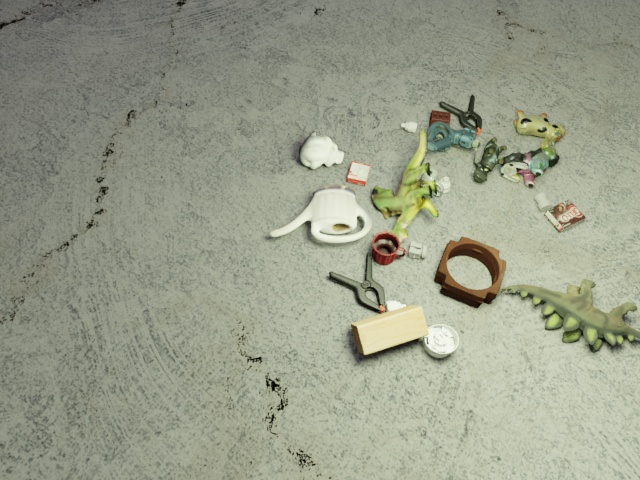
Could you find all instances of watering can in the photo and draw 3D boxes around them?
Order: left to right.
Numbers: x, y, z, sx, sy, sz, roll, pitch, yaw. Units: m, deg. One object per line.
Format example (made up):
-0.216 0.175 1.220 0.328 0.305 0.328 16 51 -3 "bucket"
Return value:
0.005 -0.090 1.789 0.348 0.101 0.230 2 56 0 "watering can"

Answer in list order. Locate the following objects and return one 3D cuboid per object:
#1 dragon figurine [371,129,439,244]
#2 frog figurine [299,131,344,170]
0.288 -0.180 1.815 0.241 0.121 0.417 -13 66 26 "dragon figurine"
0.004 -0.324 1.942 0.160 0.123 0.137 32 95 8 "frog figurine"
